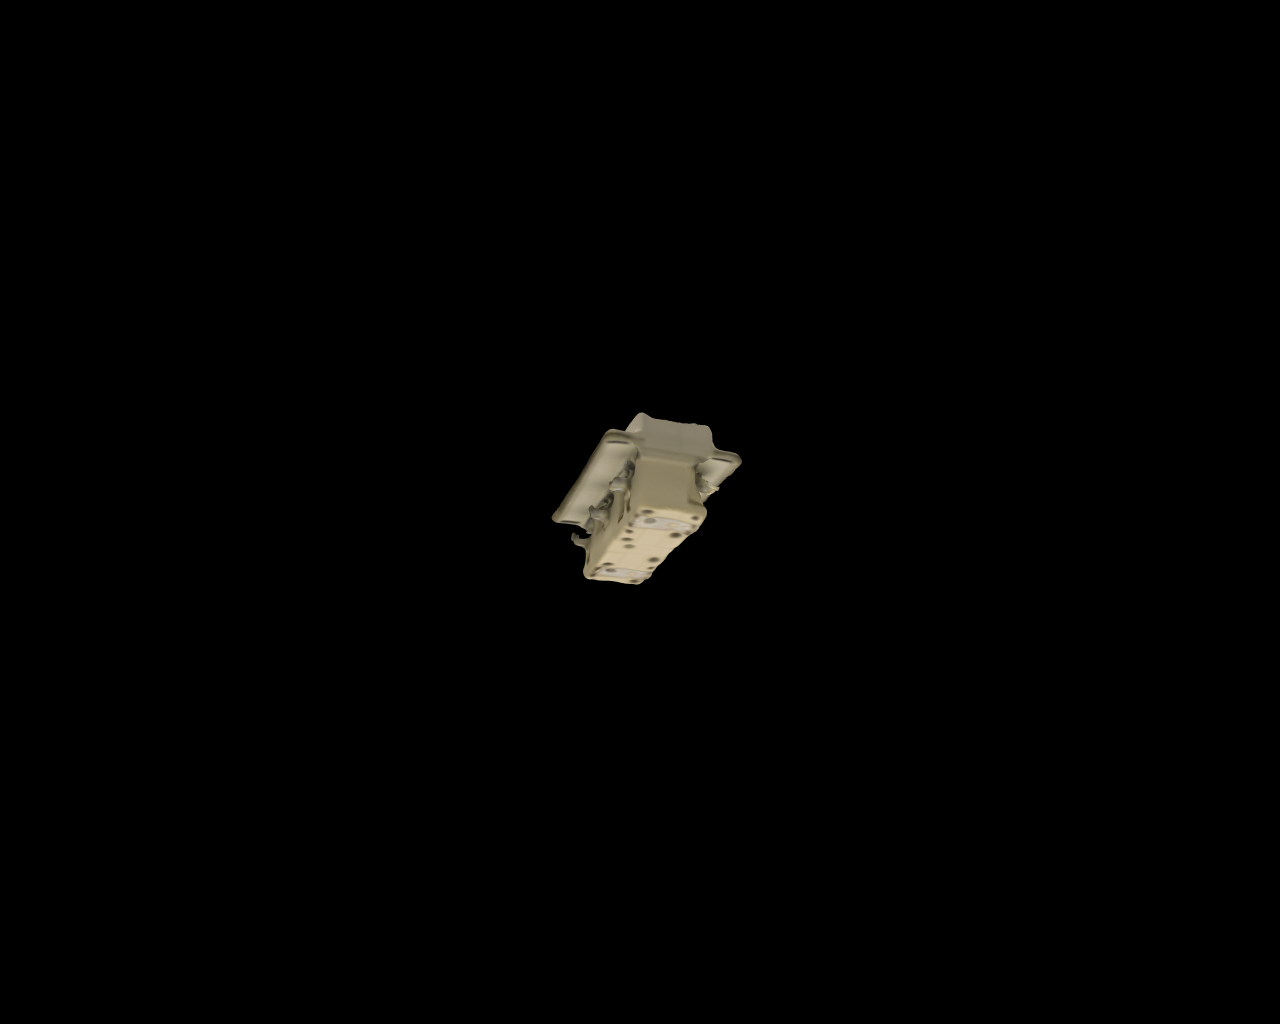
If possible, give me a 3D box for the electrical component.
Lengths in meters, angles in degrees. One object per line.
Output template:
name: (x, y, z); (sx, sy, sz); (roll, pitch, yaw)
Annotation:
electrical component: (0.001, -0.003, 0.650); (0.079, 0.063, 0.121); (8, -26, -18)
